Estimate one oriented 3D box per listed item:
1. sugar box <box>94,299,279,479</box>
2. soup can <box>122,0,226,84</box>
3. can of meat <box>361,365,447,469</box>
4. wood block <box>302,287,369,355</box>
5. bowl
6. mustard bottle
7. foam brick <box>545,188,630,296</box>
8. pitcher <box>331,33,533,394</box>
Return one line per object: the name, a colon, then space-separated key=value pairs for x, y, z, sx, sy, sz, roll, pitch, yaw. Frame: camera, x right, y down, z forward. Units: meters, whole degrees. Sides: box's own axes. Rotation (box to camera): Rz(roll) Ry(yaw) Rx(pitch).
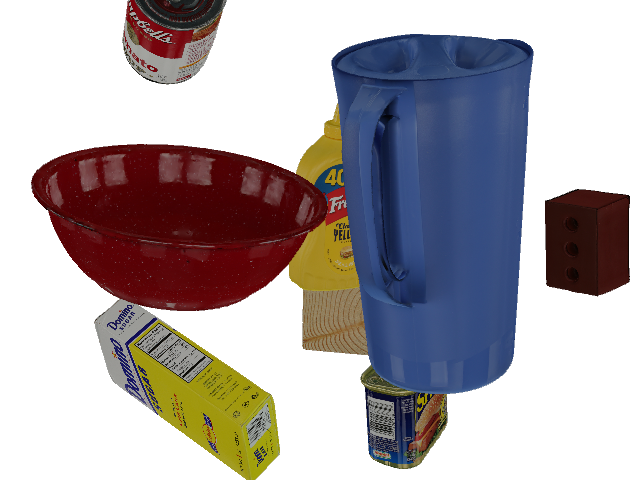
sugar box: x=-0.117 y=0.128 z=0.927 sx=0.176 sy=0.093 sz=0.048 roll=27 pitch=53 yaw=26
soup can: x=-0.109 y=-0.164 z=0.781 sx=0.068 sy=0.068 sz=0.102 roll=0 pitch=-14 yaw=-14
can of meat: x=0.081 y=0.149 z=0.986 sx=0.058 sy=0.084 sz=0.101 roll=9 pitch=25 yaw=27
wood block: x=0.038 y=0.057 z=1.352 sx=0.091 sy=0.090 sz=0.206 roll=4 pitch=22 yaw=7
bowl: x=-0.079 y=-0.004 z=0.594 sx=0.162 sy=0.055 sz=0.162 roll=7 pitch=21 yaw=-3
mustard bottle: x=0.020 y=-0.046 z=1.097 sx=0.096 sy=0.192 sz=0.058 roll=-5 pitch=20 yaw=-25
foam brick: x=0.224 y=0.001 z=0.896 sx=0.051 sy=0.078 sz=0.053 roll=-20 pitch=22 yaw=-41
pitcher: x=0.075 y=-0.015 z=0.743 sx=0.149 sy=0.243 sz=0.145 roll=-10 pitch=23 yaw=-12
